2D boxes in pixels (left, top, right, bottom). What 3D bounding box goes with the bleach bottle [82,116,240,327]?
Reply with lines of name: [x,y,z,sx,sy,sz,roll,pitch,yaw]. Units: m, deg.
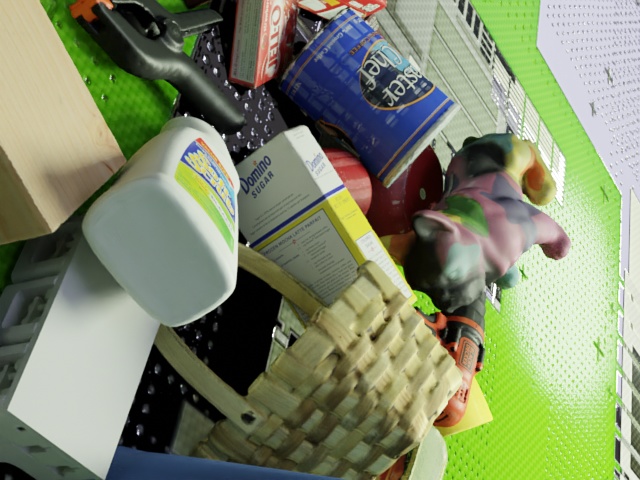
bleach bottle: [-0.100,-0.038,0.759,0.102,0.068,0.251,55,12,-21]

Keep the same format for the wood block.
wood block: [-0.217,-0.106,0.635,0.206,0.090,0.090,64,34,-23]

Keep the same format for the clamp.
clamp: [-0.121,-0.147,0.843,0.171,0.039,0.120,5,57,-55]

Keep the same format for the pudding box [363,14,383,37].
pudding box: [0.040,-0.175,1.118,0.113,0.039,0.090,-55,128,-49]

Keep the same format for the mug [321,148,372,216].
mug: [0.002,-0.030,0.958,0.117,0.093,0.081,60,26,6]

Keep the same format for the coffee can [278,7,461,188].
coffee can: [0.046,-0.133,0.998,0.140,0.103,0.102,43,36,2]

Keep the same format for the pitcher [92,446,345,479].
pitcher: [-0.045,0.197,0.666,0.145,0.243,0.149,52,46,-41]

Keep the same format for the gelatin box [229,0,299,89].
gelatin box: [-0.048,-0.187,0.955,0.073,0.030,0.089,-40,143,-57]

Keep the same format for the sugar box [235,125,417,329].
sugar box: [-0.006,0.001,0.892,0.176,0.093,0.048,59,33,2]

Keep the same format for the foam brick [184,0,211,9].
foam brick: [-0.084,-0.240,0.905,0.051,0.078,0.053,60,35,-24]

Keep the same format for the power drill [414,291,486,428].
power drill: [0.084,0.065,1.033,0.187,0.057,0.184,37,40,-15]

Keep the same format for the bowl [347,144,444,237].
bowl: [0.083,-0.051,1.096,0.161,0.055,0.162,-16,109,-56]

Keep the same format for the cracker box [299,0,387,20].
cracker box: [-0.009,-0.340,1.062,0.163,0.072,0.214,6,74,-58]

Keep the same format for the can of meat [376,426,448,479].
can of meat: [0.063,0.218,0.986,0.057,0.084,0.102,59,37,-29]
